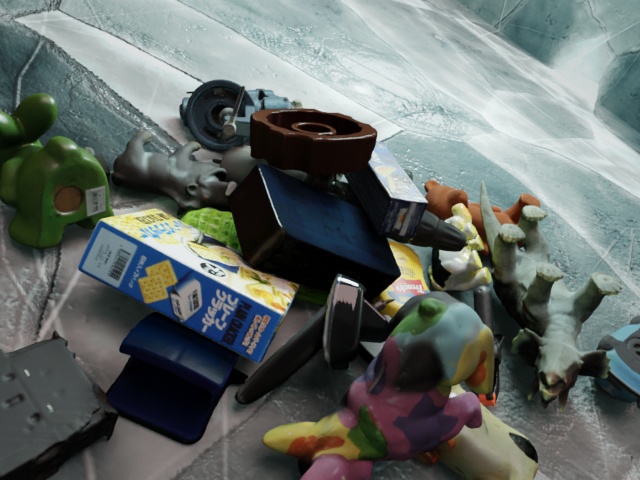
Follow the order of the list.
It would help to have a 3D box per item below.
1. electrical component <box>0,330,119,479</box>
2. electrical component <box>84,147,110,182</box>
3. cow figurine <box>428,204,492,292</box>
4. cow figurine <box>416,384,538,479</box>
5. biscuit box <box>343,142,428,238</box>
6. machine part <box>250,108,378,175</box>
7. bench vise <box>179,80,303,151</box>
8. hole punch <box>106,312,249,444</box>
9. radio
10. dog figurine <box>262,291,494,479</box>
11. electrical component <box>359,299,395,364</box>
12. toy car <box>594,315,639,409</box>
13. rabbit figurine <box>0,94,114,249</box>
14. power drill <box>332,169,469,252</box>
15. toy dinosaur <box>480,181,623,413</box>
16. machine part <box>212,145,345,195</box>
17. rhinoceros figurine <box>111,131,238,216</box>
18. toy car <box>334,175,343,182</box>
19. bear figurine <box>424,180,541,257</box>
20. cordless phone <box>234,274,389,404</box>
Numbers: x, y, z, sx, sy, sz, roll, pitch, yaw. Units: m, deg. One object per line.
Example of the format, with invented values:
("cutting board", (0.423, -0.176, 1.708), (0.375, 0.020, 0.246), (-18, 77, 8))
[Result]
("electrical component", (-0.265, 0.154, 0.467), (0.115, 0.058, 0.134), (41, 38, 21))
("electrical component", (-0.334, -0.099, 0.760), (0.063, 0.021, 0.094), (-5, 47, -35))
("cow figurine", (0.228, 0.014, 0.918), (0.068, 0.098, 0.167), (48, 30, -34))
("cow figurine", (0.168, 0.215, 0.641), (0.195, 0.085, 0.127), (36, 43, 16))
("biscuit box", (0.090, -0.083, 0.799), (0.059, 0.062, 0.203), (5, 33, -19))
("machine part", (-0.010, -0.140, 0.756), (0.179, 0.056, 0.179), (5, 25, -2))
("bench vise", (-0.130, -0.207, 0.917), (0.224, 0.128, 0.241), (9, 20, -12))
("hole punch", (-0.144, 0.125, 0.554), (0.142, 0.092, 0.116), (22, 33, -1))
("radio", (-0.001, -0.002, 0.715), (0.229, 0.073, 0.131), (20, 36, -37))
("dog figurine", (0.055, 0.162, 0.527), (0.219, 0.191, 0.109), (-19, 37, -23))
("electrical component", (0.085, 0.125, 0.708), (0.078, 0.045, 0.102), (-23, 50, -23))
("toy car", (0.484, 0.196, 0.843), (0.161, 0.102, 0.109), (-26, 59, -35))
("rabbit figurine", (-0.355, -0.089, 0.650), (0.170, 0.158, 0.121), (27, 43, 26))
("power drill", (0.128, -0.058, 0.919), (0.232, 0.085, 0.207), (15, 31, -3))
("toy dinosaur", (0.331, 0.078, 0.844), (0.131, 0.192, 0.405), (1, 34, -7))
("machine part", (-0.068, -0.097, 0.823), (0.244, 0.079, 0.079), (15, 28, 31))
("rhinoceros figurine", (-0.203, -0.089, 0.787), (0.190, 0.073, 0.112), (16, 36, -15))
("toy car", (-0.026, -0.136, 0.921), (0.089, 0.053, 0.202), (28, 9, 19))
("bear figurine", (0.289, -0.054, 1.008), (0.196, 0.132, 0.120), (33, 56, -4))
("cordless phone", (-0.011, 0.131, 0.626), (0.184, 0.146, 0.089), (-39, 76, -8))
